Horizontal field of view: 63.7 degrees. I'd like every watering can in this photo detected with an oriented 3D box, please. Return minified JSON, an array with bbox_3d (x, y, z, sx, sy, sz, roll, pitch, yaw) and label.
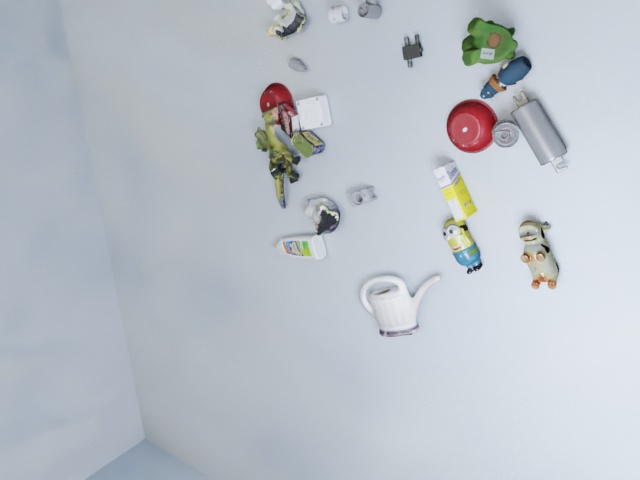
[{"bbox_3d":[0.289,0.229,1.803,0.345,0.105,0.223,-11,99,41],"label":"watering can"}]

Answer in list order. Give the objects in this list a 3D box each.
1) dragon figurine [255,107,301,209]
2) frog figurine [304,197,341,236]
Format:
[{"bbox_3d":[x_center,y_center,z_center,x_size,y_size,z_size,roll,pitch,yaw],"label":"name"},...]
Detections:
[{"bbox_3d":[-0.185,-0.330,2.010,0.247,0.123,0.400,56,151,33],"label":"dragon figurine"},{"bbox_3d":[0.006,-0.098,1.946,0.162,0.123,0.135,-131,29,-63],"label":"frog figurine"}]
